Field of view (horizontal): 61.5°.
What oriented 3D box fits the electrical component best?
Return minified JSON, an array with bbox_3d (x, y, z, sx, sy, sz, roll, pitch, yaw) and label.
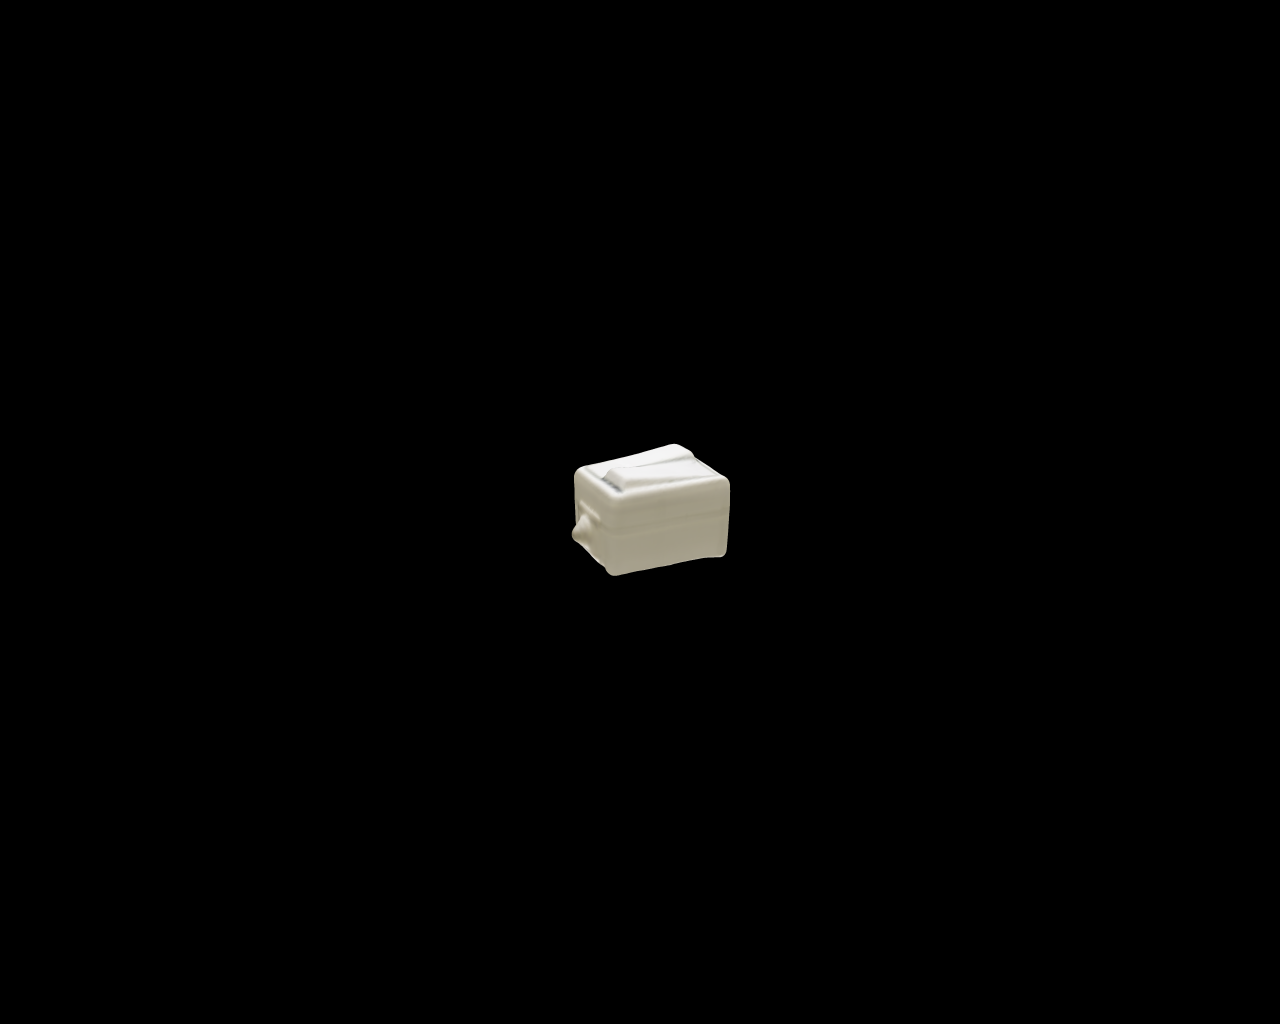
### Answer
[{"bbox_3d":[0.001,-0.003,0.650,0.096,0.061,0.062,-10,24,-22],"label":"electrical component"}]
